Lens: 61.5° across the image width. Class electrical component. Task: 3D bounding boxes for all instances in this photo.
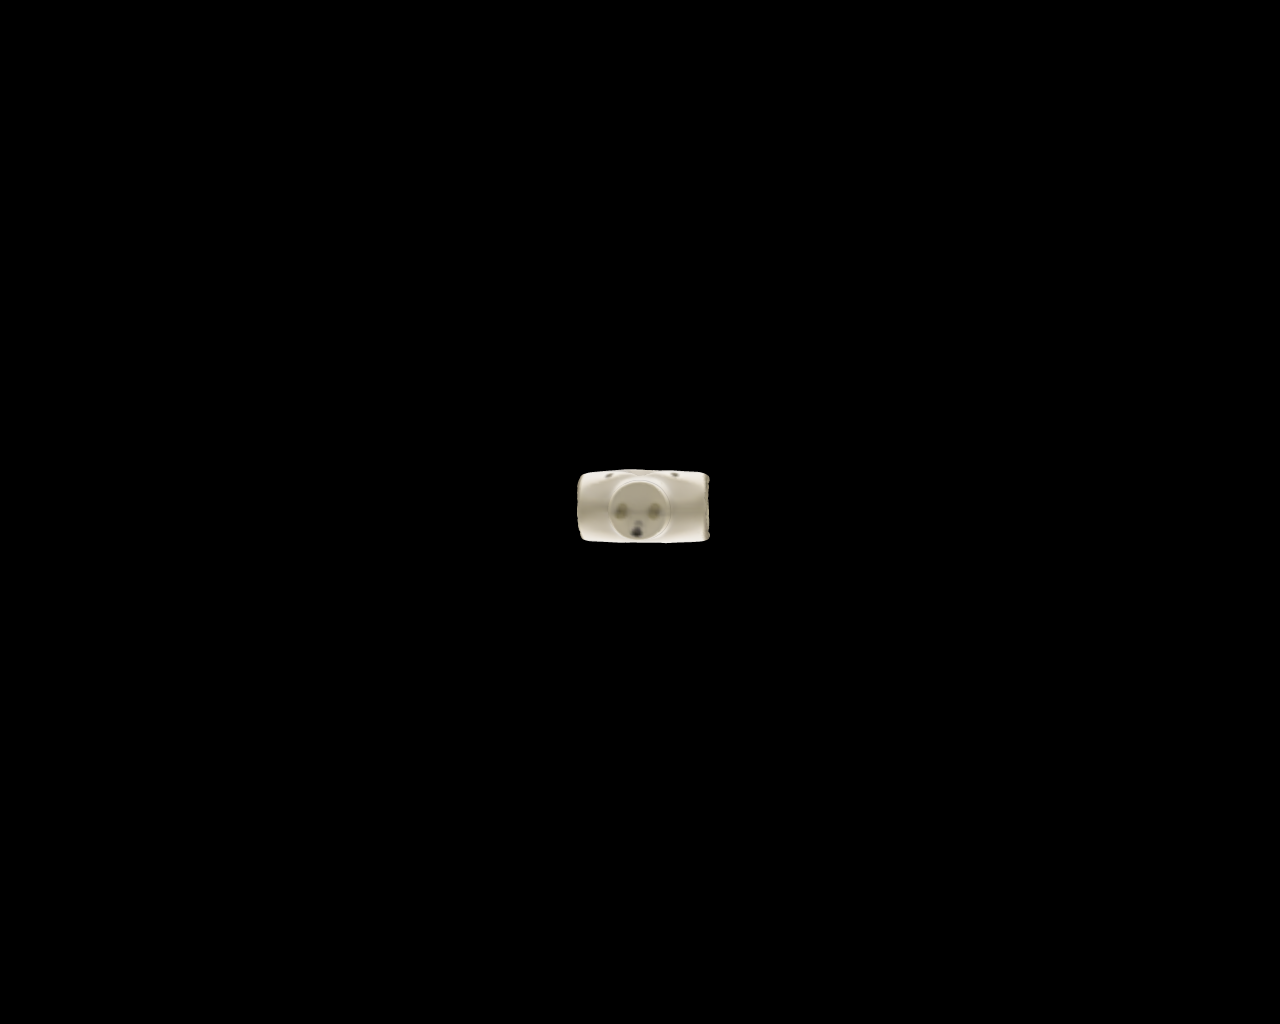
[{"bbox_3d":[0.001,-0.003,0.650,0.077,0.043,0.079,0,4,7],"label":"electrical component"}]
